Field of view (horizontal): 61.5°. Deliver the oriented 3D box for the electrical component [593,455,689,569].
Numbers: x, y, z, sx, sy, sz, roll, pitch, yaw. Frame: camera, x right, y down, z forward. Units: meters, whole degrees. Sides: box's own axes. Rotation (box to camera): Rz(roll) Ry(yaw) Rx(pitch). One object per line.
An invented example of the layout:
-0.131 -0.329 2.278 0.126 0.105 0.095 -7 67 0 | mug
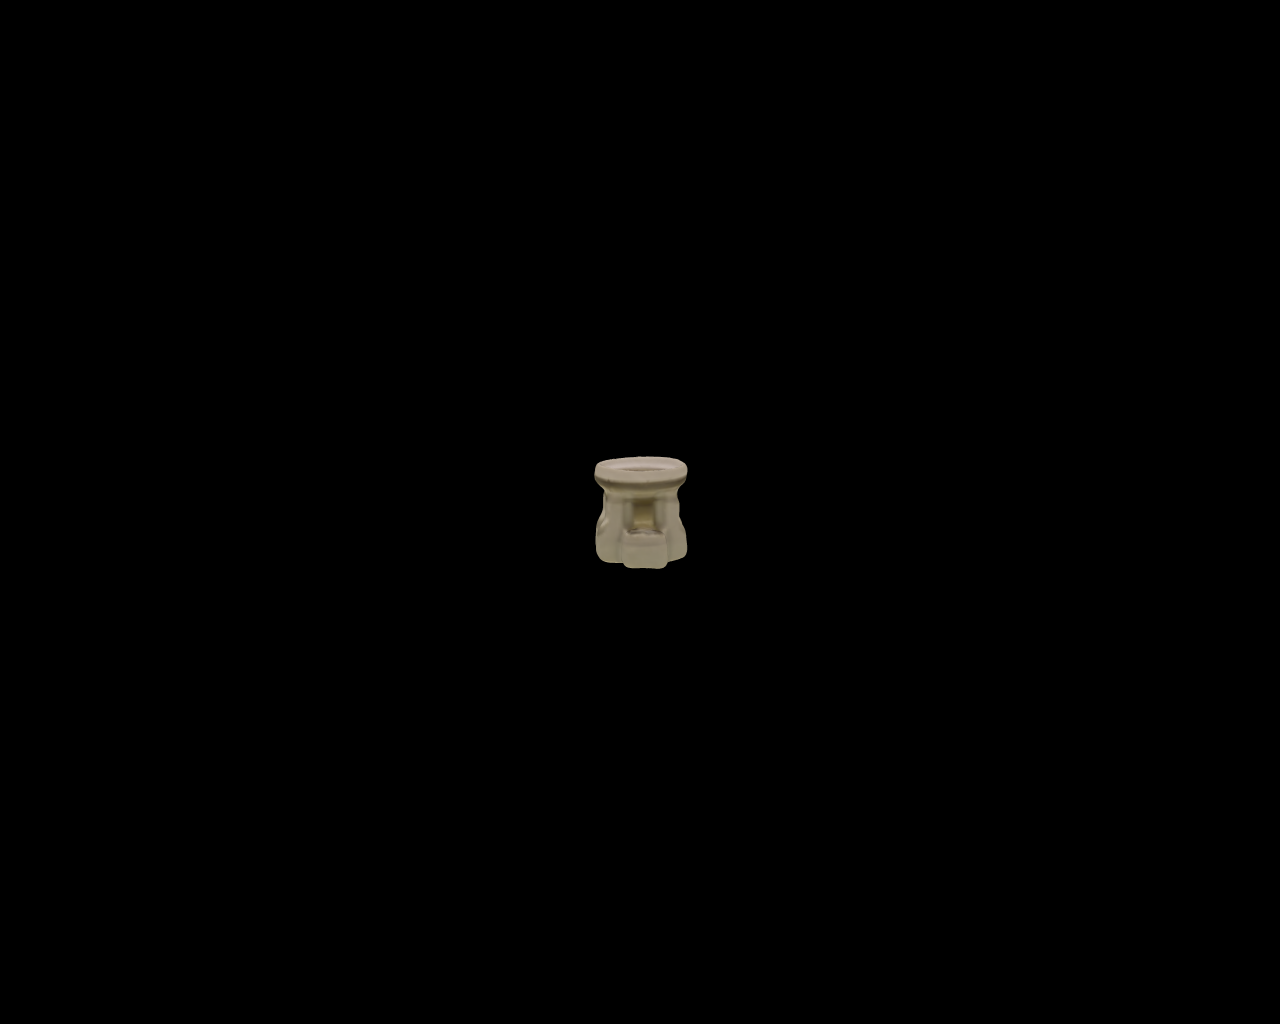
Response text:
0.001 -0.003 0.650 0.058 0.057 0.078 -1 11 -4 | electrical component
